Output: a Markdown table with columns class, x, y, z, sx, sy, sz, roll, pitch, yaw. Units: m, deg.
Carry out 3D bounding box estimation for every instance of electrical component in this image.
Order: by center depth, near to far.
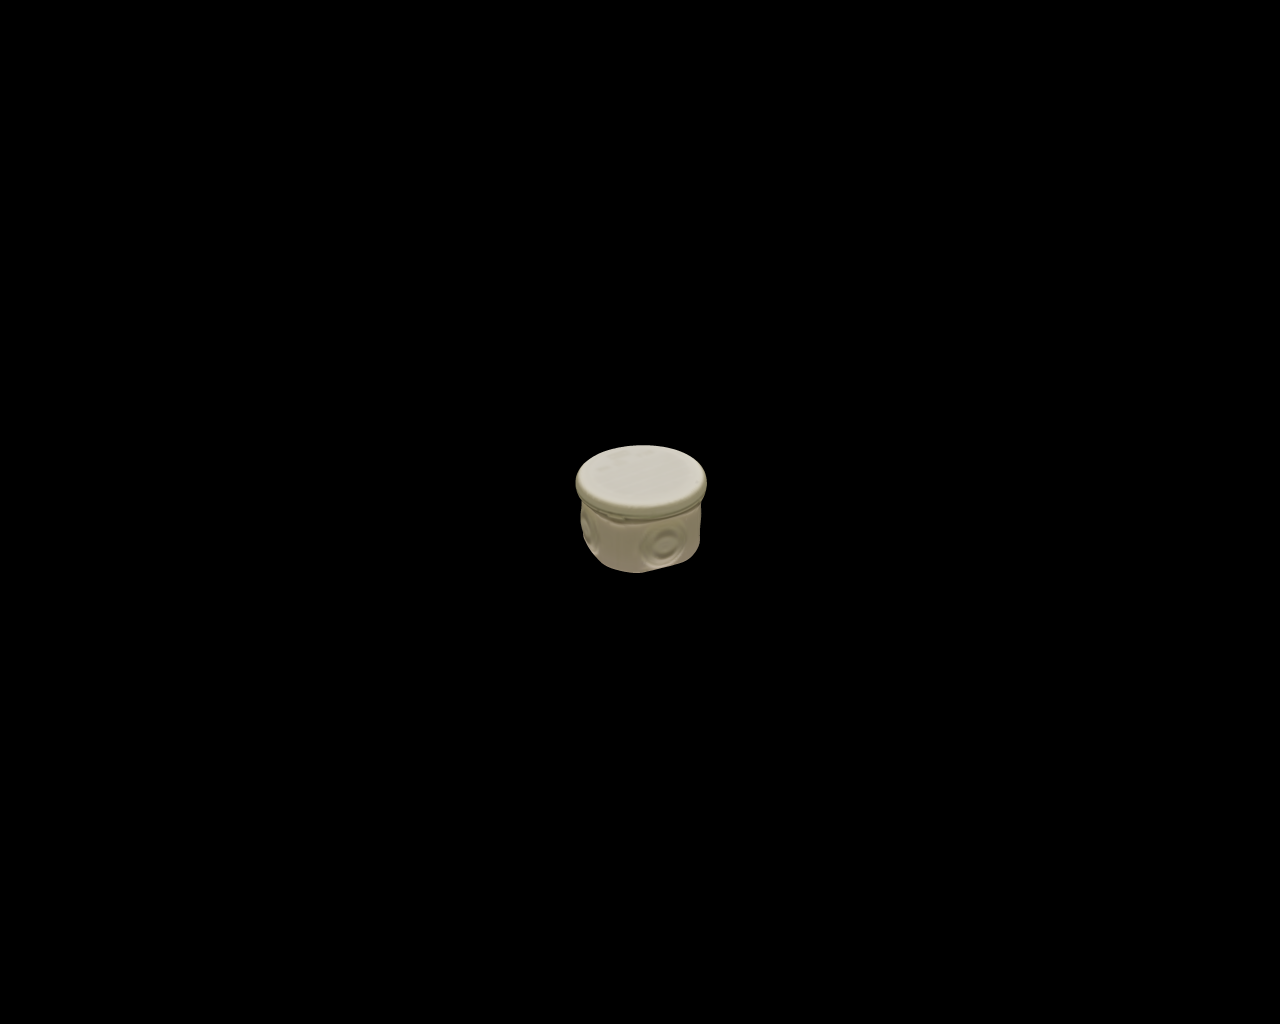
| class | x | y | z | sx | sy | sz | roll | pitch | yaw |
| --- | --- | --- | --- | --- | --- | --- | --- | --- | --- |
| electrical component | 0.001 | -0.003 | 0.650 | 0.080 | 0.050 | 0.080 | 0 | 31 | 0 |
